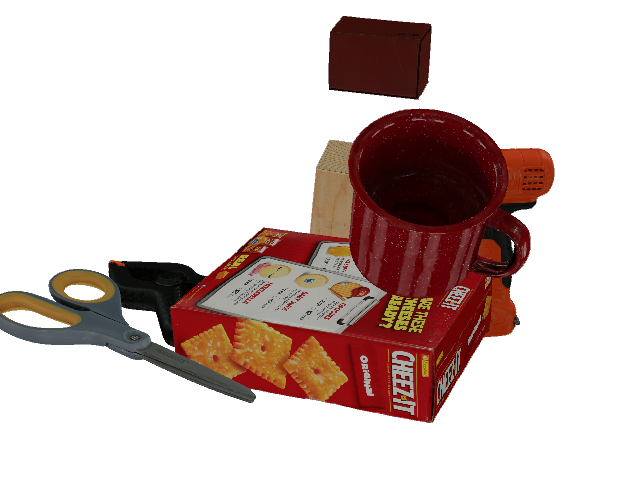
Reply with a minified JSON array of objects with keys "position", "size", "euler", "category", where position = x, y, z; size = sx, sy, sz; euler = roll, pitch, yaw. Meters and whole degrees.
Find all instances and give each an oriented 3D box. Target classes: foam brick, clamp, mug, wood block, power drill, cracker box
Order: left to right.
[{"position":[-0.153,0.056,1.087],"size":[0.210,0.036,0.164],"euler":[11,21,34],"category":"clamp"},{"position":[0.014,0.062,0.854],"size":[0.214,0.072,0.164],"euler":[8,26,23],"category":"cracker box"},{"position":[0.036,0.004,1.192],"size":[0.090,0.206,0.090],"euler":[10,27,7],"category":"wood block"},{"position":[0.049,-0.152,0.888],"size":[0.078,0.051,0.053],"euler":[9,28,13],"category":"foam brick"},{"position":[0.071,-0.013,0.642],"size":[0.117,0.093,0.081],"euler":[24,-34,14],"category":"mug"},{"position":[0.123,0.002,1.008],"size":[0.184,0.188,0.057],"euler":[-2,25,-6],"category":"power drill"}]

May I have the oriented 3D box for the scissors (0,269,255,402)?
[{"position":[-0.123,0.058,0.719],"size":[0.202,0.016,0.096],"euler":[12,29,13],"category":"scissors"}]
